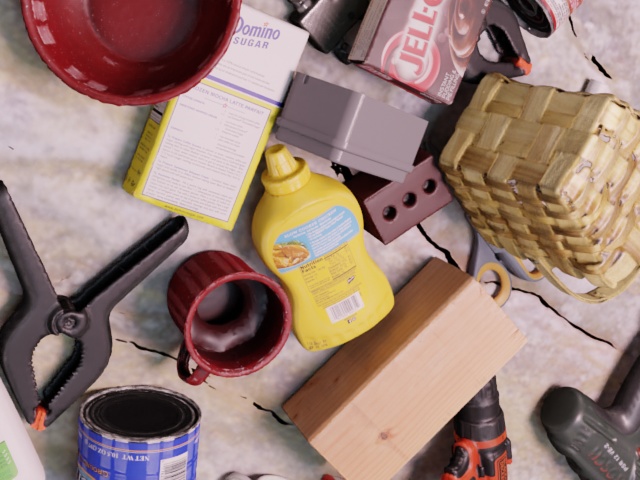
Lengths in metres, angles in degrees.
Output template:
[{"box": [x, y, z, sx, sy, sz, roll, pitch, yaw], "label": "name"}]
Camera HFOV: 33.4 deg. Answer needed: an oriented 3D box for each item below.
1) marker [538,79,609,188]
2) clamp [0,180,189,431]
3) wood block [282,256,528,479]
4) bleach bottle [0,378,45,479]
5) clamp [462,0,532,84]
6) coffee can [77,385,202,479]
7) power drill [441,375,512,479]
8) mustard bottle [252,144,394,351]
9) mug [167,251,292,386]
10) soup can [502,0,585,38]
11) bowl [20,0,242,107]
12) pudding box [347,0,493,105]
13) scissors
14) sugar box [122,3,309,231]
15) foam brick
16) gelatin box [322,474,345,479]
[{"box": [0.243, -0.096, 1.029, 0.020, 0.020, 0.121, 21, 99, -28], "label": "marker"}, {"box": [-0.199, 0.058, 0.878, 0.164, 0.036, 0.210, 4, 108, -26], "label": "clamp"}, {"box": [0.077, 0.125, 0.986, 0.206, 0.090, 0.090, -44, 111, -4], "label": "wood block"}, {"box": [-0.310, 0.109, 0.834, 0.102, 0.068, 0.251, -26, 114, -14], "label": "bleach bottle"}, {"box": [0.124, -0.197, 0.930, 0.171, 0.039, 0.120, 16, 99, -36], "label": "clamp"}, {"box": [-0.157, 0.209, 0.912, 0.102, 0.103, 0.140, -1, 108, -24], "label": "coffee can"}, {"box": [0.122, 0.230, 1.028, 0.187, 0.057, 0.184, -31, 120, -43], "label": "power drill"}, {"box": [-0.006, 0.001, 0.921, 0.096, 0.058, 0.191, -27, 123, -7], "label": "mustard bottle"}, {"box": [-0.087, 0.069, 0.905, 0.093, 0.082, 0.117, 25, 96, -29], "label": "mug"}, {"box": [0.214, -0.237, 0.940, 0.102, 0.069, 0.068, -43, 119, -5], "label": "soup can"}, {"box": [-0.136, -0.179, 0.793, 0.162, 0.055, 0.162, 0, 95, 1], "label": "bowl"}, {"box": [0.084, -0.178, 0.869, 0.089, 0.039, 0.113, 20, 91, -29], "label": "pudding box"}, {"box": [0.142, -0.004, 1.019, 0.201, 0.016, 0.096, 34, 92, -29], "label": "scissors"}, {"box": [-0.085, -0.105, 0.868, 0.093, 0.048, 0.176, 19, 96, -28], "label": "sugar box"}, {"box": [0.069, -0.042, 0.953, 0.078, 0.051, 0.053, -34, 118, -10], "label": "foam brick"}, {"box": [0.012, 0.284, 1.029, 0.030, 0.073, 0.089, 21, 98, -29], "label": "gelatin box"}]
